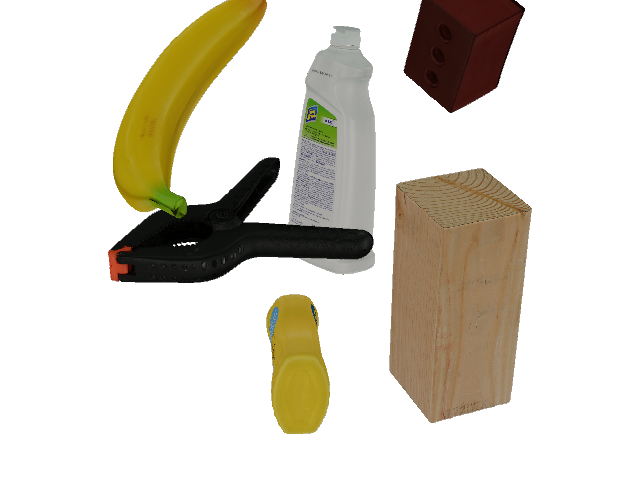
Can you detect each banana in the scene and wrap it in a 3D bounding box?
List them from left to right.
[{"bbox_3d":[-0.086,-0.084,0.663,0.070,0.197,0.037,1,-38,17],"label":"banana"}]

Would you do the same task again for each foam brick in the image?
[{"bbox_3d":[0.099,-0.140,0.751,0.051,0.053,0.078,-33,-26,-27],"label":"foam brick"}]

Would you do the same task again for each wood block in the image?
[{"bbox_3d":[0.124,0.050,0.974,0.090,0.206,0.091,-11,32,-19],"label":"wood block"}]

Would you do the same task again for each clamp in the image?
[{"bbox_3d":[-0.083,-0.012,0.904,0.209,0.036,0.165,-14,35,-22],"label":"clamp"}]

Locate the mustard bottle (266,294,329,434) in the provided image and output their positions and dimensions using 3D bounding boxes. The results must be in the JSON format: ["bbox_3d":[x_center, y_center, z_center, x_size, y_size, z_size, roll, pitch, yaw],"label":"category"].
[{"bbox_3d":[-0.027,0.112,1.125,0.058,0.096,0.191,-2,26,-4],"label":"mustard bottle"}]

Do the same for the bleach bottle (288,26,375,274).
[{"bbox_3d":[0.021,-0.098,1.132,0.067,0.251,0.103,-12,25,-44],"label":"bleach bottle"}]
